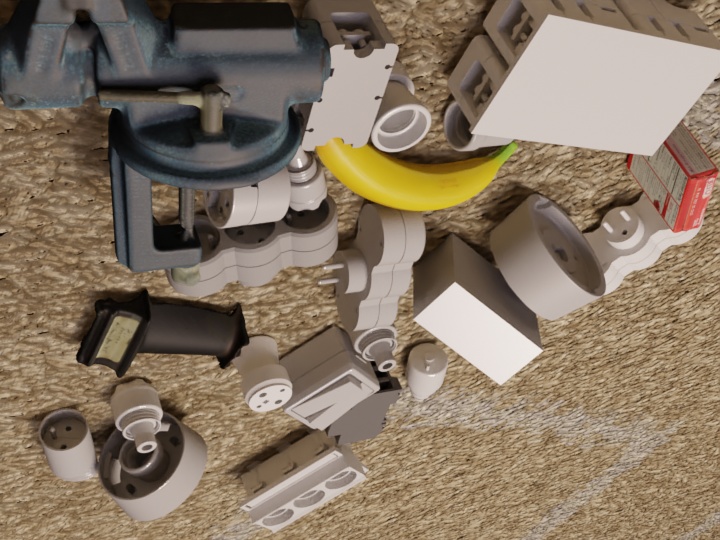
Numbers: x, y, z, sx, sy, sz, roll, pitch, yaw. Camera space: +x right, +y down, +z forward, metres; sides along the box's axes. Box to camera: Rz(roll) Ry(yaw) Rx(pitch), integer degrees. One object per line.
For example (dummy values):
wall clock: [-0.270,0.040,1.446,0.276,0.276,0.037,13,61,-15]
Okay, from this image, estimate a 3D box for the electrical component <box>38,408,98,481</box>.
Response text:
electrical component: [-0.264,0.165,0.978,0.043,0.043,0.081,-14,144,-15]

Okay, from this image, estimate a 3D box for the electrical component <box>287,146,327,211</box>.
electrical component: [-0.045,-0.073,0.802,0.035,0.035,0.061,-20,143,-7]

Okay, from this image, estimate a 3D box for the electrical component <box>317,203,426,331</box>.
electrical component: [0.000,0.000,0.910,0.074,0.052,0.138,-7,142,-23]

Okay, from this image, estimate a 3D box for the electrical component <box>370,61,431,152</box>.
electrical component: [0.020,-0.118,0.763,0.045,0.055,0.045,-16,145,-12]

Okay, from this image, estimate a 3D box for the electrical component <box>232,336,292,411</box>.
electrical component: [-0.089,0.094,0.978,0.045,0.055,0.045,-16,145,-12]

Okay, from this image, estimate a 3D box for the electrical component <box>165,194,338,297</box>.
electrical component: [-0.084,-0.012,0.844,0.138,0.052,0.073,-16,144,-12]

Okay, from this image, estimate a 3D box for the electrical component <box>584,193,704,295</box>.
electrical component: [0.250,-0.036,1.011,0.138,0.052,0.074,-36,143,15]

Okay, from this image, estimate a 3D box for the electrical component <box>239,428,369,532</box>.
electrical component: [-0.063,0.220,1.153,0.121,0.063,0.079,-32,144,11]

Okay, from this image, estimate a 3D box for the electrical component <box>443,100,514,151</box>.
electrical component: [0.094,-0.112,0.829,0.046,0.040,0.040,-7,142,-35]

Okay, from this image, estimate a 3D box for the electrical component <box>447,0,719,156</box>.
electrical component: [0.170,-0.152,0.803,0.186,0.060,0.105,2,137,-33]

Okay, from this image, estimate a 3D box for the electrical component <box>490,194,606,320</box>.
electrical component: [0.161,-0.006,0.954,0.060,0.108,0.108,-37,144,28]

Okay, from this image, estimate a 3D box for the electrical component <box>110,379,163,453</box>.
electrical component: [-0.197,0.132,0.958,0.043,0.062,0.043,-16,144,-12]

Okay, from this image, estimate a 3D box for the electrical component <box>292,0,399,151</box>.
electrical component: [-0.017,-0.133,0.721,0.050,0.055,0.089,-6,142,-24]

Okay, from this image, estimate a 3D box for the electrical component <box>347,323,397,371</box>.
electrical component: [0.015,0.064,0.994,0.043,0.062,0.043,-16,144,-12]

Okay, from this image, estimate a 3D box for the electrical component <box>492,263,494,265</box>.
electrical component: [0.122,0.036,1.040,0.064,0.042,0.081,-17,144,-4]

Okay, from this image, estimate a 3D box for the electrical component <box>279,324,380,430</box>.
electrical component: [-0.038,0.109,1.023,0.096,0.061,0.062,-33,144,12]

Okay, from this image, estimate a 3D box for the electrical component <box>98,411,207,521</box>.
electrical component: [-0.192,0.182,1.000,0.099,0.099,0.064,-27,139,4]

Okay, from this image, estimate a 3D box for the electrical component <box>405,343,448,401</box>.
electrical component: [0.066,0.109,1.103,0.040,0.040,0.078,-12,144,-17]

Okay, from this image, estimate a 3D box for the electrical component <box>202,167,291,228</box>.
electrical component: [-0.082,-0.059,0.783,0.047,0.055,0.055,-5,141,-31]
